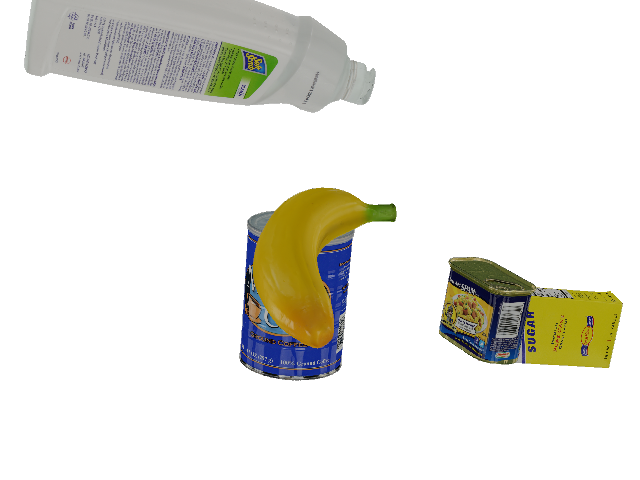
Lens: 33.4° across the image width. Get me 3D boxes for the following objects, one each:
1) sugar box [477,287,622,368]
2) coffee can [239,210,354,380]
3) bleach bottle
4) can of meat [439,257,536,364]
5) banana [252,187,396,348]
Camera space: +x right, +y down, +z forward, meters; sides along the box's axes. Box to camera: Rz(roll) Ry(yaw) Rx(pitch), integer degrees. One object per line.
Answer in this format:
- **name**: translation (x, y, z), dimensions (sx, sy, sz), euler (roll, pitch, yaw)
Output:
- **sugar box**: translation (0.281, 0.108, 1.337), dimensions (0.176, 0.093, 0.048), euler (3, 18, -11)
- **coffee can**: translation (-0.024, 0.051, 1.035), dimensions (0.103, 0.140, 0.103), euler (4, 16, -1)
- **bleach bottle**: translation (-0.085, -0.140, 0.789), dimensions (0.250, 0.068, 0.103), euler (13, -33, -12)
- **can of meat**: translation (0.173, 0.074, 1.122), dimensions (0.057, 0.084, 0.102), euler (-1, 19, -30)
- **banana**: translation (-0.005, 0.005, 0.637), dimensions (0.070, 0.037, 0.197), euler (3, 24, 14)
